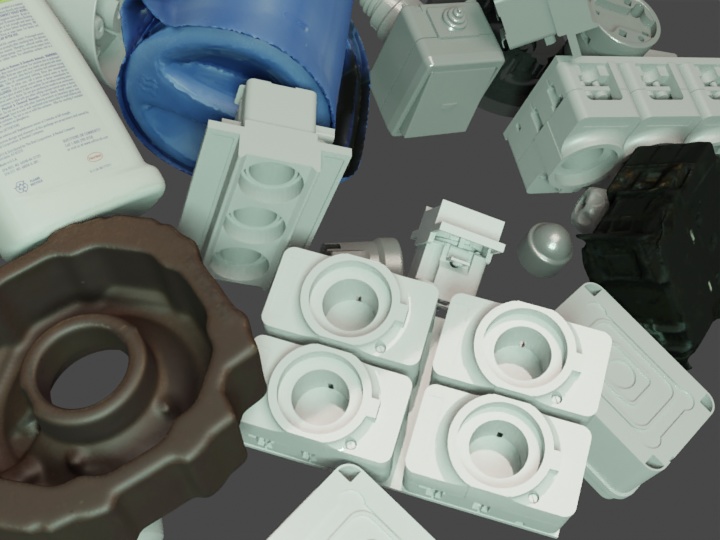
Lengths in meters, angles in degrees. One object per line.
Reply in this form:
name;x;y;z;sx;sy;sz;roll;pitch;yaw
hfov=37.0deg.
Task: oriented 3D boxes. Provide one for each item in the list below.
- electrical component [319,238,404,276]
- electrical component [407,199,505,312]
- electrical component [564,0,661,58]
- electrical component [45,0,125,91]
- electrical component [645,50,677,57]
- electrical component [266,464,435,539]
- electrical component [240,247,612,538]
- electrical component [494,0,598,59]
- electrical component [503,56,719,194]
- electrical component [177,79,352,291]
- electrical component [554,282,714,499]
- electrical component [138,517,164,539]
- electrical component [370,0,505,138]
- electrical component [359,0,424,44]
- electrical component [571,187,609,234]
electrical component;0.000;0.000;0.671;0.046;0.040;0.040;-1;61;-14
electrical component;0.056;-0.006;0.675;0.042;0.081;0.063;19;85;-8
electrical component;0.179;-0.165;0.770;0.055;0.047;0.055;9;58;-15
electrical component;-0.159;-0.170;0.683;0.064;0.099;0.099;26;55;4
electrical component;0.206;-0.158;0.836;0.066;0.047;0.076;5;59;-17
electrical component;0.002;0.168;0.558;0.113;0.057;0.078;43;56;8
electrical component;0.033;0.064;0.591;0.186;0.060;0.105;15;67;7
electrical component;0.118;-0.204;0.739;0.063;0.078;0.121;-17;38;14
electrical component;0.194;-0.100;0.771;0.150;0.089;0.061;-4;62;-22
electrical component;-0.060;-0.049;0.628;0.079;0.121;0.063;10;55;-14
electrical component;0.149;0.076;0.668;0.113;0.057;0.078;46;56;11
electrical component;-0.117;0.148;0.539;0.040;0.040;0.046;-2;66;-21
electrical component;0.054;-0.139;0.739;0.062;0.096;0.061;-9;64;-25
electrical component;0.026;-0.186;0.792;0.078;0.040;0.040;43;56;8
electrical component;0.182;-0.032;0.759;0.061;0.035;0.035;28;55;-7
